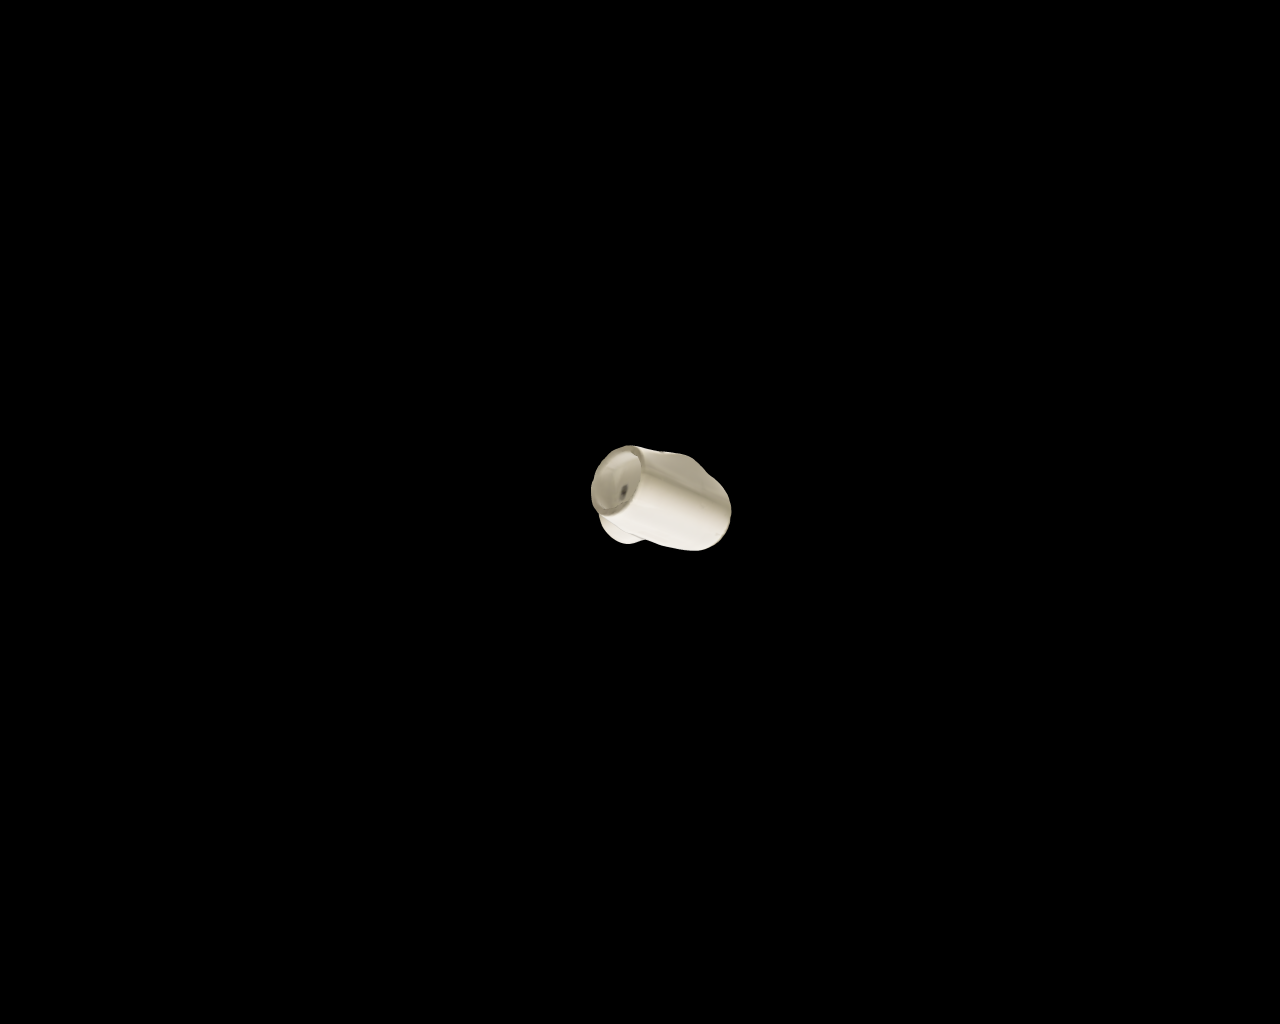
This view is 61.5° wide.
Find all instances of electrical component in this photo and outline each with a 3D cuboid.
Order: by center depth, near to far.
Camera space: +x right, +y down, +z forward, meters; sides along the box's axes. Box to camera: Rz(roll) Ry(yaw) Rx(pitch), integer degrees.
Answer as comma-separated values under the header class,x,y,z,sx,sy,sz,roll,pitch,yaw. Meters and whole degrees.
class,x,y,z,sx,sy,sz,roll,pitch,yaw
electrical component,0.001,-0.003,0.650,0.079,0.043,0.077,-21,-31,40
